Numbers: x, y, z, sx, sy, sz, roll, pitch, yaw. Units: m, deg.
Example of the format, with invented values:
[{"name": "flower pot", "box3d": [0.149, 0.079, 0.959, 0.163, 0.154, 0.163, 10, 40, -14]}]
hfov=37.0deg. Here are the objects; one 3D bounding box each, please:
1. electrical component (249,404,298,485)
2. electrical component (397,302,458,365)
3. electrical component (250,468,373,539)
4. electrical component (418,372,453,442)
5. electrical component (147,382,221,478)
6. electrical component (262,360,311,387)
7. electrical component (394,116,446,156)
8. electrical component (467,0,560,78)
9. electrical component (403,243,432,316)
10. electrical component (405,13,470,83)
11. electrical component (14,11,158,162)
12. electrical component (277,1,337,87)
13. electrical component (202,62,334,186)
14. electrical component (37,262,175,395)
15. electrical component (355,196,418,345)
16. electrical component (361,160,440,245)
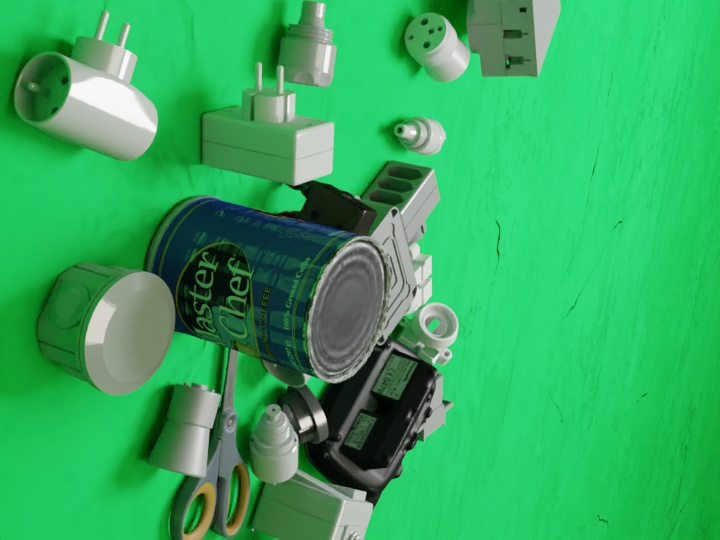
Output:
[{"name": "electrical component", "box3d": [-0.071, 0.141, 0.886, 0.040, 0.040, 0.078, -46, 151, -41]}, {"name": "electrical component", "box3d": [0.069, 0.063, 1.071, 0.048, 0.066, 0.055, -53, 177, -33]}, {"name": "electrical component", "box3d": [-0.035, 0.213, 0.934, 0.062, 0.096, 0.061, 30, 77, -60]}, {"name": "electrical component", "box3d": [0.061, 0.137, 1.117, 0.081, 0.042, 0.063, -26, 123, -54]}, {"name": "electrical component", "box3d": [-0.127, 0.116, 0.792, 0.044, 0.044, 0.065, 31, 72, -59]}, {"name": "electrical component", "box3d": [-0.048, 0.043, 0.888, 0.077, 0.044, 0.079, -53, 143, -33]}, {"name": "electrical component", "box3d": [0.052, -0.125, 0.993, 0.061, 0.035, 0.035, 2, 101, -57]}, {"name": "electrical component", "box3d": [0.149, -0.258, 1.030, 0.150, 0.062, 0.089, -65, 151, -49]}, {"name": "electrical component", "box3d": [0.041, 0.014, 1.026, 0.055, 0.048, 0.066, -45, 139, -53]}, {"name": "electrical component", "box3d": [0.070, -0.202, 0.978, 0.055, 0.045, 0.045, 34, 74, -59]}, {"name": "electrical component", "box3d": [-0.156, -0.112, 0.636, 0.077, 0.044, 0.079, 21, 84, -60]}, {"name": "electrical component", "box3d": [-0.039, -0.170, 0.810, 0.043, 0.043, 0.062, -6, 106, -59]}, {"name": "electrical component", "box3d": [-0.064, -0.107, 0.754, 0.047, 0.083, 0.075, -26, 124, -53]}, {"name": "electrical component", "box3d": [-0.161, 0.036, 0.687, 0.080, 0.051, 0.080, -32, 129, -50]}, {"name": "electrical component", "box3d": [0.000, 0.000, 0.937, 0.078, 0.057, 0.113, -53, 144, -33]}, {"name": "electrical component", "box3d": [0.040, -0.049, 0.992, 0.065, 0.047, 0.076, -54, 144, -33]}]
